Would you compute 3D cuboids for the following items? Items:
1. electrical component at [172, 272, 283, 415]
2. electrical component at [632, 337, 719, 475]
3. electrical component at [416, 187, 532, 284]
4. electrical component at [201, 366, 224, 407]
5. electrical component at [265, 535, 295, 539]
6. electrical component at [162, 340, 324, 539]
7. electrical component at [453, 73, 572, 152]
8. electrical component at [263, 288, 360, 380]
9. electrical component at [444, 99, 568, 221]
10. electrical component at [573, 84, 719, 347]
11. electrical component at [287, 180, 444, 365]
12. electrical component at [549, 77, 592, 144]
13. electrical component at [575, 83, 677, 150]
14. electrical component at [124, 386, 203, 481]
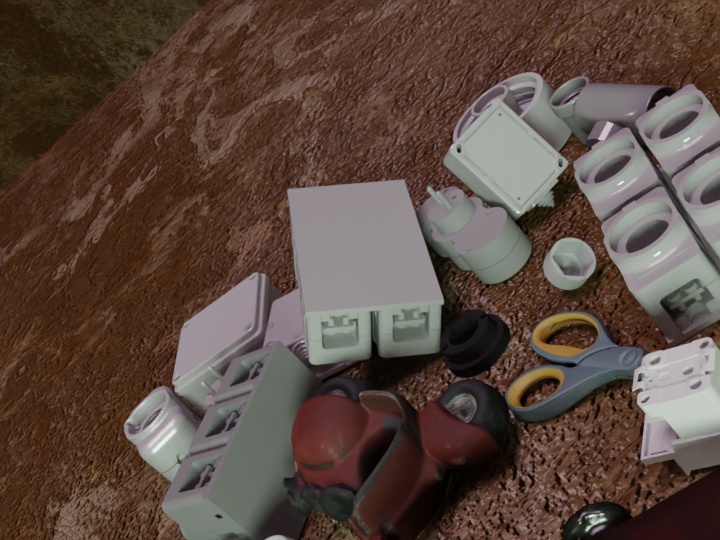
[{"bbox_3d":[-0.121,0.072,1.045,0.109,0.056,0.108,-35,26,17],"label":"electrical component"},{"bbox_3d":[0.186,0.073,0.588,0.081,0.063,0.042,-23,31,36],"label":"electrical component"},{"bbox_3d":[0.082,-0.042,0.904,0.052,0.073,0.138,-45,25,-3],"label":"electrical component"},{"bbox_3d":[-0.109,0.115,0.936,0.047,0.076,0.065,-25,31,33],"label":"electrical component"},{"bbox_3d":[-0.046,0.210,0.720,0.048,0.055,0.066,-46,25,-6],"label":"electrical component"},{"bbox_3d":[-0.080,0.144,0.833,0.062,0.089,0.150,-21,33,38],"label":"electrical component"},{"bbox_3d":[0.135,-0.134,0.986,0.108,0.060,0.108,-34,27,19],"label":"electrical component"},{"bbox_3d":[-0.038,0.051,0.958,0.100,0.048,0.099,-27,29,22],"label":"electrical component"},{"bbox_3d":[0.125,-0.085,0.904,0.061,0.096,0.061,-47,-3,-7],"label":"electrical component"},{"bbox_3d":[0.218,-0.047,0.732,0.105,0.060,0.186,-35,26,18],"label":"electrical component"},{"bbox_3d":[0.000,0.000,0.902,0.105,0.060,0.186,-5,35,-5],"label":"electrical component"},{"bbox_3d":[0.192,-0.136,0.925,0.040,0.046,0.040,-34,27,20],"label":"electrical component"},{"bbox_3d":[0.208,-0.113,0.867,0.077,0.043,0.079,17,75,54],"label":"electrical component"},{"bbox_3d":[-0.178,0.151,1.001,0.053,0.059,0.095,-45,25,-4],"label":"electrical component"}]
